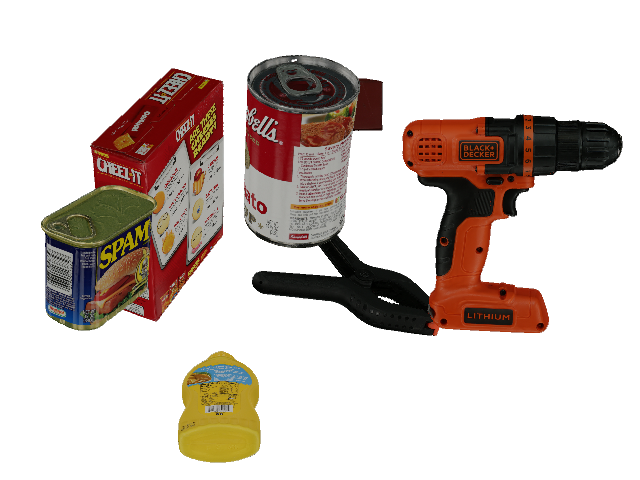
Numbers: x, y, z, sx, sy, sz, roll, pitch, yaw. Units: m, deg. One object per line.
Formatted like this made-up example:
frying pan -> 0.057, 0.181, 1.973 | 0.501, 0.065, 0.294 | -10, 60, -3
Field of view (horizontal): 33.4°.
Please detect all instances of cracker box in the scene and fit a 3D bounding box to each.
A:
cracker box -> -0.167, -0.049, 1.131 | 0.072, 0.214, 0.164 | 17, 42, 16

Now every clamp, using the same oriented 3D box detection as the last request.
clamp -> 0.036, 0.055, 1.207 | 0.210, 0.036, 0.164 | 29, 35, 21

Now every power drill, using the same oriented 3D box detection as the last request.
power drill -> 0.164, -0.016, 0.927 | 0.184, 0.188, 0.057 | 2, 13, 11

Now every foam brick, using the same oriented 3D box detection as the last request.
foam brick -> 0.020, -0.140, 1.099 | 0.078, 0.051, 0.053 | -3, 13, -19

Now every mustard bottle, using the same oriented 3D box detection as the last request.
mustard bottle -> -0.124, 0.194, 1.318 | 0.096, 0.058, 0.191 | -2, 27, -3

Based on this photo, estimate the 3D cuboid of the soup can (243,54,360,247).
soup can -> -0.013, -0.055, 0.666 | 0.068, 0.102, 0.068 | 3, 37, -3

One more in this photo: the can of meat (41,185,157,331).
can of meat -> -0.180, 0.014, 0.871 | 0.057, 0.084, 0.102 | 19, 30, 19
